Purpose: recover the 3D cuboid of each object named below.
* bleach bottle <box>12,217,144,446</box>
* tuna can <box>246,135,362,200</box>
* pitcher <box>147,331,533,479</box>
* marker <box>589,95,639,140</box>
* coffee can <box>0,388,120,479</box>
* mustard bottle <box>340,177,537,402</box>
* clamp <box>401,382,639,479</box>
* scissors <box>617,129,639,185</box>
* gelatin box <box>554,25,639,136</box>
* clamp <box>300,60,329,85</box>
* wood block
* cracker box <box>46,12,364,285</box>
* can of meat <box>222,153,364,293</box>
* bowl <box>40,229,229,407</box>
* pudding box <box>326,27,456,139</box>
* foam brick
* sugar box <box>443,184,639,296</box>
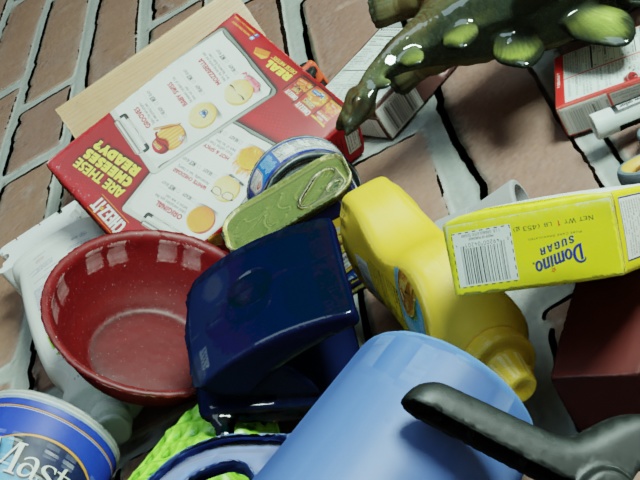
[{"bbox_3d":[-0.189,0.079,0.860,0.102,0.068,0.251,-34,35,3],"label":"bleach bottle"},{"bbox_3d":[-0.011,-0.035,0.823,0.086,0.086,0.034,-36,34,-2],"label":"tuna can"},{"bbox_3d":[-0.003,0.158,0.520,0.145,0.149,0.242,-9,35,52],"label":"pitcher"},{"bbox_3d":[0.243,-0.099,0.724,0.121,0.020,0.020,-22,34,6],"label":"marker"},{"bbox_3d":[-0.205,0.184,0.698,0.103,0.102,0.140,-12,39,32],"label":"coffee can"},{"bbox_3d":[0.074,0.038,0.639,0.058,0.096,0.192,-27,32,-7],"label":"mustard bottle"},{"bbox_3d":[0.118,0.111,0.482,0.171,0.120,0.039,-10,-15,-13],"label":"clamp"},{"bbox_3d":[0.259,-0.059,0.633,0.096,0.016,0.202,-37,19,-22],"label":"scissors"},{"bbox_3d":[0.217,-0.119,0.777,0.089,0.030,0.073,-18,35,24],"label":"gelatin box"},{"bbox_3d":[-0.073,-0.083,0.987,0.210,0.036,0.165,-39,34,1],"label":"clamp"},{"bbox_3d":[-0.142,-0.146,1.055,0.206,0.091,0.090,-35,-1,1],"label":"wood block"},{"bbox_3d":[-0.094,-0.069,0.902,0.213,0.072,0.164,-41,62,-10],"label":"cracker box"},{"bbox_3d":[-0.005,0.001,0.771,0.102,0.084,0.057,-31,32,6],"label":"can of meat"},{"bbox_3d":[-0.119,0.065,0.766,0.162,0.055,0.162,9,41,-8],"label":"bowl"},{"bbox_3d":[0.059,-0.142,0.942,0.113,0.039,0.090,-47,34,-22],"label":"pudding box"},{"bbox_3d":[0.163,0.060,0.571,0.051,0.053,0.078,-8,41,36],"label":"foam brick"},{"bbox_3d":[0.150,-0.005,0.587,0.094,0.048,0.175,-9,-2,36],"label":"sugar box"}]
